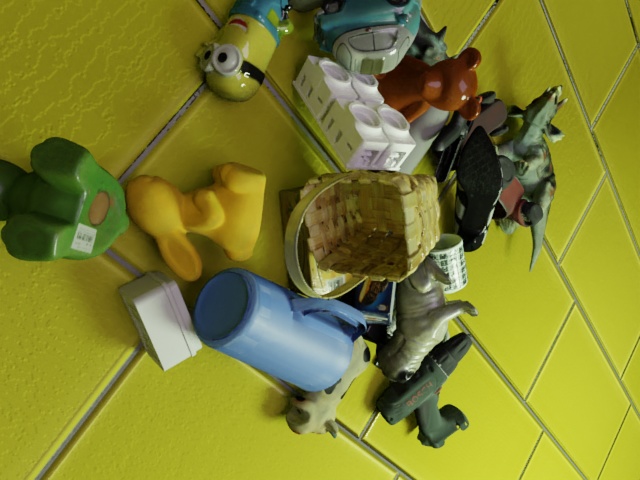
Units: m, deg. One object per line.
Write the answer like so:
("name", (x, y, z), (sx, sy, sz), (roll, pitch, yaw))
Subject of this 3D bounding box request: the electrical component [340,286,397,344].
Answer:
("electrical component", (0.101, 0.122, 0.978), (0.115, 0.058, 0.134), (-53, 126, -16))

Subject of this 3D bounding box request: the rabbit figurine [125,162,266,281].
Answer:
("rabbit figurine", (-0.171, -0.034, 0.715), (0.173, 0.122, 0.162), (7, 104, -25))

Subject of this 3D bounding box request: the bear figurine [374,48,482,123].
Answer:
("bear figurine", (0.151, -0.239, 0.853), (0.132, 0.196, 0.120), (-9, 105, -31))

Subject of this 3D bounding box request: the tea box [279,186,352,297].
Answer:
("tea box", (-0.002, -0.003, 0.864), (0.098, 0.068, 0.169), (-14, 106, -37))

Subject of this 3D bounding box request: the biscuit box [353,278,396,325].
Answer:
("biscuit box", (0.100, 0.037, 0.908), (0.059, 0.063, 0.202), (70, 27, -62))

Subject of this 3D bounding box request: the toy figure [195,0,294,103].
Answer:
("toy figure", (-0.093, -0.274, 0.734), (0.089, 0.082, 0.180), (37, 73, -35))

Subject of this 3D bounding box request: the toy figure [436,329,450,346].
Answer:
("toy figure", (0.233, 0.172, 1.092), (0.058, 0.064, 0.154), (-6, 108, -1))

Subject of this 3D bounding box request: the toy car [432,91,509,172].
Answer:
("toy car", (0.293, -0.214, 1.065), (0.202, 0.053, 0.089), (-38, 115, -17))

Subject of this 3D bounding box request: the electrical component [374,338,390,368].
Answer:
("electrical component", (0.151, 0.197, 1.038), (0.074, 0.048, 0.119), (43, 70, -35))

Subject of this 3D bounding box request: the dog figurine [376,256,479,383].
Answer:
("dog figurine", (0.150, 0.131, 0.933), (0.190, 0.172, 0.121), (-38, 162, 1))

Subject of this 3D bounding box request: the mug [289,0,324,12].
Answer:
("mug", (0.007, -0.391, 0.773), (0.080, 0.107, 0.109), (14, 92, -41))

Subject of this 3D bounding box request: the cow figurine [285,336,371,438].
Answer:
("cow figurine", (0.014, 0.246, 0.918), (0.195, 0.086, 0.127), (-47, 117, -23))

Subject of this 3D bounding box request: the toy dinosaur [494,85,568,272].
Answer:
("toy dinosaur", (0.471, -0.143, 1.191), (0.192, 0.131, 0.404), (-35, 124, -28))

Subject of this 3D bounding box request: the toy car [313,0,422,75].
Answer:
("toy car", (0.074, -0.295, 0.780), (0.162, 0.109, 0.103), (-9, 76, -6))

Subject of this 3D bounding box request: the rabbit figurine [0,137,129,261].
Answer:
("rabbit figurine", (-0.303, -0.051, 0.577), (0.159, 0.170, 0.121), (3, 101, -81))

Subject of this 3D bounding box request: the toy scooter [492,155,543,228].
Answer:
("toy scooter", (0.365, -0.095, 1.116), (0.075, 0.135, 0.183), (-46, 104, -18))

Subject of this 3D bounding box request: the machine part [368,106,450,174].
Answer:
("machine part", (0.157, -0.178, 0.952), (0.079, 0.079, 0.243), (47, 70, -34))

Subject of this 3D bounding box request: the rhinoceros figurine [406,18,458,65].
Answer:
("rhinoceros figurine", (0.164, -0.341, 0.906), (0.190, 0.112, 0.073), (46, 68, -26))

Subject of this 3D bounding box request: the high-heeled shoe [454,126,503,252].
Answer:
("high-heeled shoe", (0.305, -0.095, 1.063), (0.145, 0.086, 0.248), (-36, 131, -78))

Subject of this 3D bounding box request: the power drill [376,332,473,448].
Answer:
("power drill", (0.235, 0.312, 1.077), (0.232, 0.086, 0.207), (-34, 129, -9))
